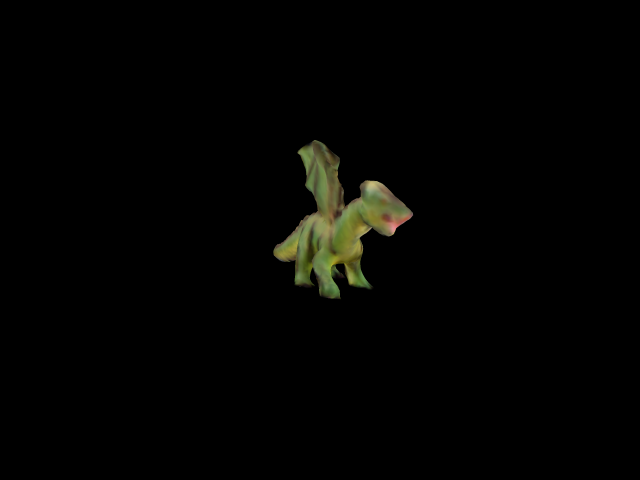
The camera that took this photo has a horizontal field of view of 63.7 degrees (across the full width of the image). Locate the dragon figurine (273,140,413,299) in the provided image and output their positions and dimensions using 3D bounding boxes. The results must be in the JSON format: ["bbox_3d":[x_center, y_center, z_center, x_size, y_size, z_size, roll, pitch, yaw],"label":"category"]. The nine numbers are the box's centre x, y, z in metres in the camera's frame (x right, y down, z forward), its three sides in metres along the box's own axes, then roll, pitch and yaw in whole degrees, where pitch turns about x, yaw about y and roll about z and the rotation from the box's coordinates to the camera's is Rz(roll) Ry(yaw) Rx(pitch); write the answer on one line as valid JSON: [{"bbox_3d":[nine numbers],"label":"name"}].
[{"bbox_3d":[0.003,-0.043,0.850,0.122,0.241,0.412,-6,13,-31],"label":"dragon figurine"}]
